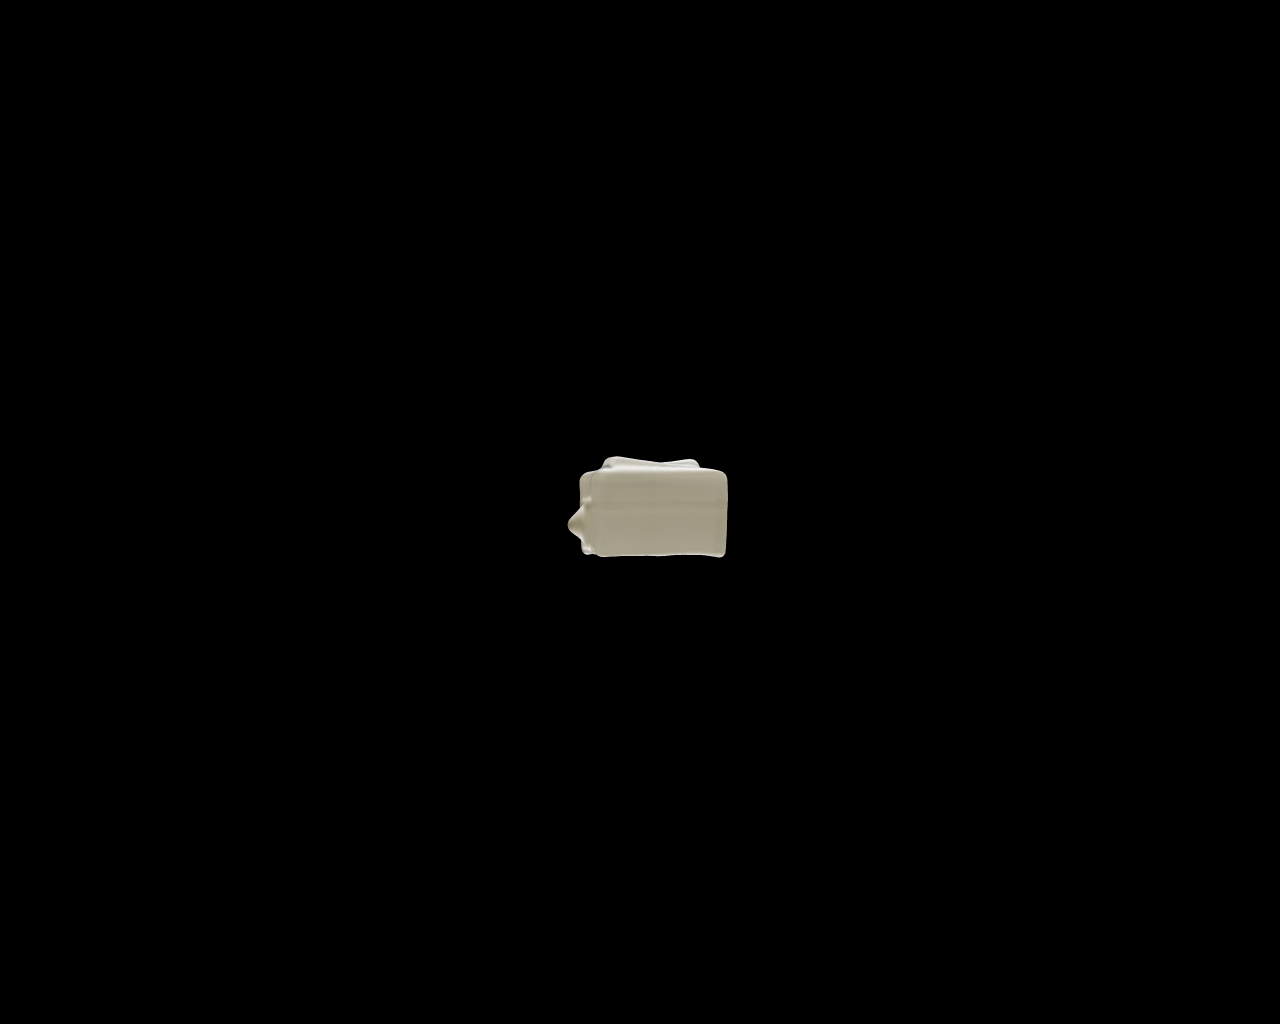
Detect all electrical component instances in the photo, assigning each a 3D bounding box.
[{"bbox_3d":[0.001,-0.003,0.650,0.096,0.061,0.061,0,0,-13],"label":"electrical component"}]
